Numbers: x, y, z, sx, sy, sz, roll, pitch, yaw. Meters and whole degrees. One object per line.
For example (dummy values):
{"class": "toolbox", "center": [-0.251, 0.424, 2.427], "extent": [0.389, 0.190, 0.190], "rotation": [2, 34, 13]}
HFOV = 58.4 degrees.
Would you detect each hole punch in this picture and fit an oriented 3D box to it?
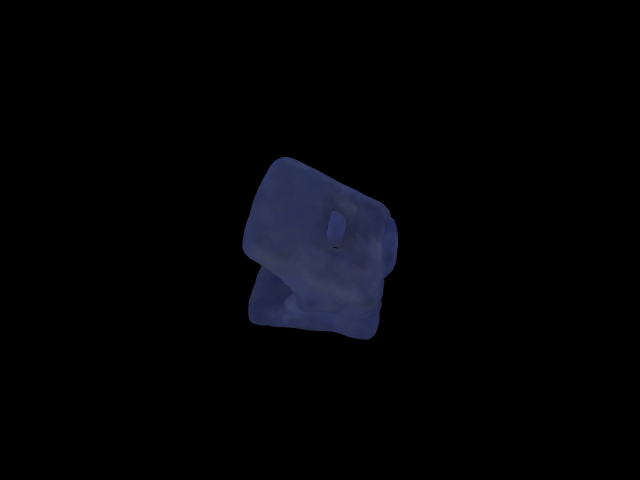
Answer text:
{"class": "hole punch", "center": [0.004, 0.001, 0.400], "extent": [0.101, 0.091, 0.108], "rotation": [6, 43, 7]}
